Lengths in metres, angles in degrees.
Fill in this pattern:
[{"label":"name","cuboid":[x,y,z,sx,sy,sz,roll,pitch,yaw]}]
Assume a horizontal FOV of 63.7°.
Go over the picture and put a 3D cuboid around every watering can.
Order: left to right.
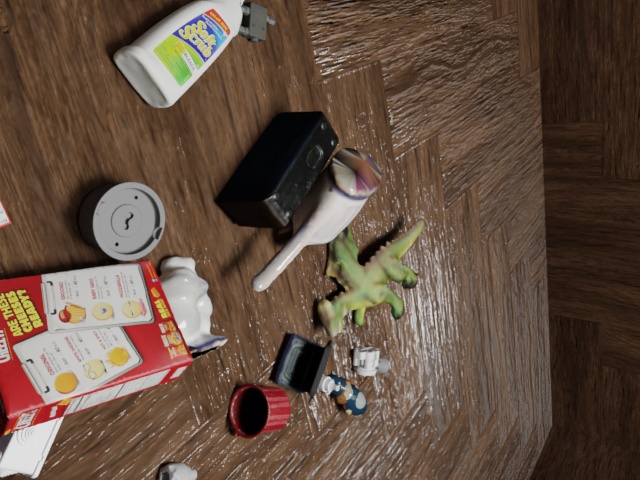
[{"label":"watering can","cuboid":[0.003,-0.048,0.950,0.104,0.220,0.354,39,34,-1]}]

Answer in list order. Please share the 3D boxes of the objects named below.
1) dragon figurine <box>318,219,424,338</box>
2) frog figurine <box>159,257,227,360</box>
[{"label":"dragon figurine","cuboid":[0.114,0.053,1.204,0.239,0.122,0.418,47,58,-35]},{"label":"frog figurine","cuboid":[-0.229,0.111,0.798,0.138,0.120,0.161,-12,69,-42]}]
